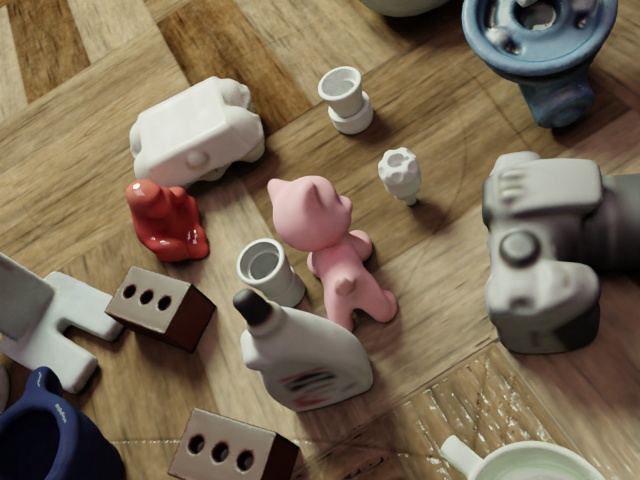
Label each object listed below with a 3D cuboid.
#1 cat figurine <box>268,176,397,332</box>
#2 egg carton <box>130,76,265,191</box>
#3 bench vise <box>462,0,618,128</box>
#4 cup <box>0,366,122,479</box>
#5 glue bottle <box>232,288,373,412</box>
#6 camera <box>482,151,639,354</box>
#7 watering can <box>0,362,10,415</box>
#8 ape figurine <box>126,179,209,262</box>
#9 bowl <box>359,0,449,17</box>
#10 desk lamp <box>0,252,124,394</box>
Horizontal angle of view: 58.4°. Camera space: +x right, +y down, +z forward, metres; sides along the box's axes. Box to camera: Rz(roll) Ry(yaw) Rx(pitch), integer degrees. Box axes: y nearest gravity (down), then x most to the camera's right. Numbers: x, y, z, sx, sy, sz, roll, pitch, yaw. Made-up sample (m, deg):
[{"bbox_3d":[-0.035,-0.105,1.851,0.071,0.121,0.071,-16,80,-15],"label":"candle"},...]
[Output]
[{"bbox_3d":[0.004,0.002,0.469,0.067,0.118,0.127,-26,54,5],"label":"cat figurine"},{"bbox_3d":[-0.134,-0.109,0.623,0.150,0.070,0.107,-26,54,6],"label":"egg carton"},{"bbox_3d":[0.157,-0.224,0.482,0.121,0.220,0.207,-34,54,-1],"label":"bench vise"},{"bbox_3d":[-0.208,0.169,0.466,0.091,0.095,0.117,-20,55,10],"label":"cup"},{"bbox_3d":[-0.019,0.075,0.399,0.078,0.174,0.037,-24,54,7],"label":"glue bottle"},{"bbox_3d":[0.188,-0.002,0.408,0.136,0.101,0.143,-3,59,20],"label":"camera"},{"bbox_3d":[-0.394,0.125,0.506,0.173,0.195,0.100,-26,54,5],"label":"watering can"},{"bbox_3d":[-0.157,-0.024,0.566,0.076,0.092,0.078,8,64,26],"label":"ape figurine"},{"bbox_3d":[0.106,-0.308,0.645,0.167,0.075,0.167,-10,57,16],"label":"bowl"},{"bbox_3d":[-0.319,0.029,0.523,0.202,0.214,0.118,16,67,29],"label":"desk lamp"}]
